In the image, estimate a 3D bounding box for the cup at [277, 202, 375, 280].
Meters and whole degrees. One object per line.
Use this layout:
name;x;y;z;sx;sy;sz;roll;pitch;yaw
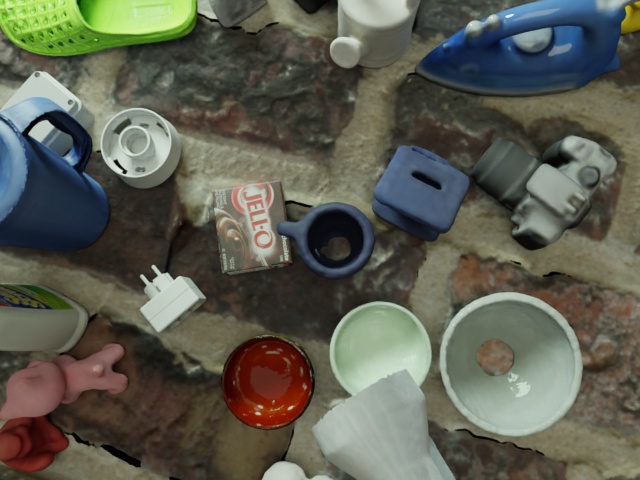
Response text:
cup;0.007;0.003;0.710;0.117;0.095;0.092;12;84;3

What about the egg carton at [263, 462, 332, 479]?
egg carton;-0.037;0.348;0.684;0.107;0.069;0.150;18;84;3

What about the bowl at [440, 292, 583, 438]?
bowl;0.224;0.148;0.699;0.167;0.075;0.167;0;83;1

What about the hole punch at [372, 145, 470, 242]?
hole punch;0.125;-0.064;0.717;0.108;0.091;0.101;27;85;4

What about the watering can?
watering can;0.070;-0.287;0.691;0.101;0.194;0.173;6;84;2

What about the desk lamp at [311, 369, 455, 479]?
desk lamp;0.087;0.241;0.621;0.118;0.213;0.203;-32;84;-2

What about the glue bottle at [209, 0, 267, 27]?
glue bottle;-0.112;-0.333;0.711;0.078;0.173;0.037;-33;83;-2

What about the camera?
camera;0.270;-0.079;0.711;0.137;0.101;0.143;38;86;5

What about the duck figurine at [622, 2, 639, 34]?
duck figurine;0.426;-0.328;0.743;0.104;0.086;0.077;-41;84;-3

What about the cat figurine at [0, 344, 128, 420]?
cat figurine;-0.311;0.170;0.686;0.128;0.118;0.067;-15;83;0

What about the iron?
iron;0.255;-0.254;0.710;0.258;0.141;0.119;-8;83;0

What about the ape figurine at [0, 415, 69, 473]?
ape figurine;-0.361;0.245;0.691;0.076;0.092;0.078;-3;83;1

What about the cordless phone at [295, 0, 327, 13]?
cordless phone;-0.020;-0.386;0.709;0.147;0.185;0.094;41;86;6
